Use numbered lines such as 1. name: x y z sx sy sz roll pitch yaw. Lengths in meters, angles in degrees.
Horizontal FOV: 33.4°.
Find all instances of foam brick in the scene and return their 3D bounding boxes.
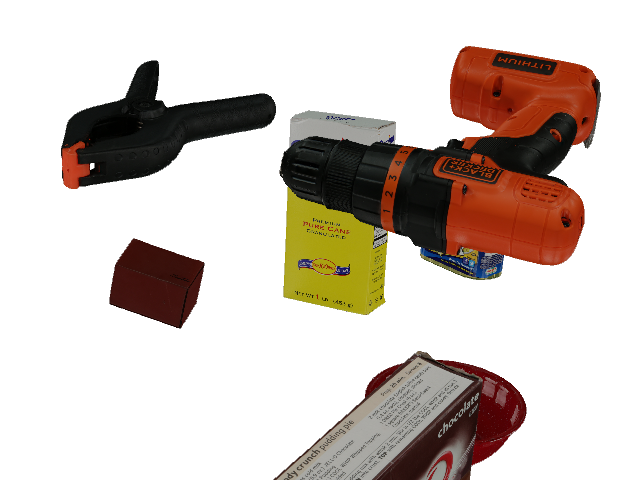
1. foam brick: -0.162 0.042 1.054 0.078 0.051 0.053 19 33 5

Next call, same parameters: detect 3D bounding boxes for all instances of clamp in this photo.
1. clamp: -0.127 -0.086 0.754 0.120 0.039 0.171 20 32 34

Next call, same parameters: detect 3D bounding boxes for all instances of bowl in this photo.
1. bowl: 0.124 0.183 1.080 0.162 0.055 0.162 1 23 -1

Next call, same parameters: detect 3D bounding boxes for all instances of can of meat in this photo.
1. can of meat: 0.161 -0.011 1.185 0.057 0.084 0.102 -14 28 -40

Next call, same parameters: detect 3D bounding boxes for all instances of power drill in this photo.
1. power drill: 0.089 -0.060 0.677 0.185 0.057 0.187 16 39 19

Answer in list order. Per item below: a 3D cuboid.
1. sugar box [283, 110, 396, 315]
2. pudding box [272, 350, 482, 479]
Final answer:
1. sugar box: 0.016 -0.027 0.987 0.093 0.176 0.048 10 20 26
2. pudding box: 0.023 0.113 0.455 0.039 0.090 0.113 23 40 28
